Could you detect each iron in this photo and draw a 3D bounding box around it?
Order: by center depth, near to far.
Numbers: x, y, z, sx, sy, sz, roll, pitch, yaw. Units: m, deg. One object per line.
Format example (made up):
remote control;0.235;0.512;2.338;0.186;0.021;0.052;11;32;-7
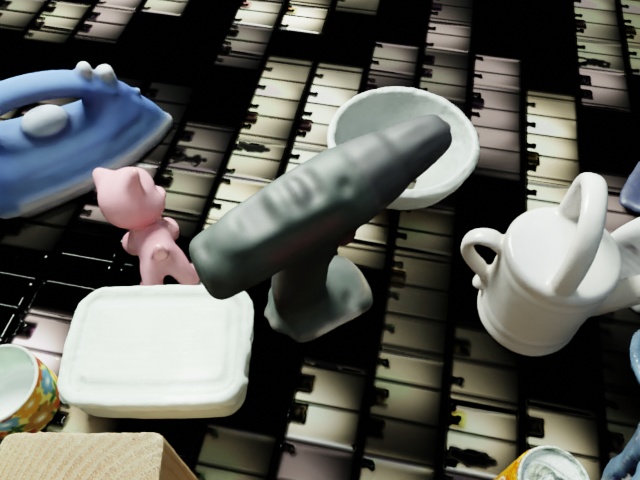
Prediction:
iron;-0.297;-0.133;0.636;0.259;0.141;0.118;-29;61;-18

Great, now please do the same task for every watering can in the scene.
watering can;0.218;0.019;0.507;0.173;0.194;0.101;-2;56;-1

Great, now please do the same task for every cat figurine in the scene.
cat figurine;-0.178;-0.019;0.575;0.067;0.118;0.127;-25;60;-16

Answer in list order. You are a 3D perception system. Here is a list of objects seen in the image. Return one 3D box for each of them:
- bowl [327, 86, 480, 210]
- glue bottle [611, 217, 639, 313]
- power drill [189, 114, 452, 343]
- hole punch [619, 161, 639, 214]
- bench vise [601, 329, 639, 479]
bowl;0.090;-0.092;0.652;0.167;0.075;0.167;0;56;0
glue bottle;0.317;-0.001;0.534;0.037;0.173;0.078;-30;61;-19
power drill;0.005;0.002;0.508;0.230;0.208;0.075;-26;60;-17
hole punch;0.407;-0.073;0.632;0.101;0.091;0.109;31;62;19
bench vise;0.299;0.132;0.417;0.121;0.220;0.207;10;57;6
